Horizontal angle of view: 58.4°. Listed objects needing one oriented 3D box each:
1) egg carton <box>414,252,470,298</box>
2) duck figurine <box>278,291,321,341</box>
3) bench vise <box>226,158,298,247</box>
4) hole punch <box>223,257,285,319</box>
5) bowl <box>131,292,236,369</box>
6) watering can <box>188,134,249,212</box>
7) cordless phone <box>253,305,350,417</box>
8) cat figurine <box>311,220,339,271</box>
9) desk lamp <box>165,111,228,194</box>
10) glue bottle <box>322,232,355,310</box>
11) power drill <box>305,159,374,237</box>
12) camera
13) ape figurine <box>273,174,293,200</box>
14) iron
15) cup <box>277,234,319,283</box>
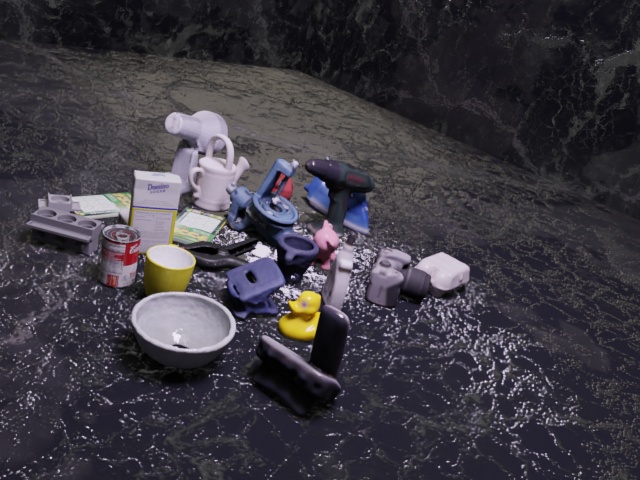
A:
[{"bbox_3d":[0.303,0.086,1.423,0.107,0.069,0.151,31,28,30],"label":"egg carton"},{"bbox_3d":[-0.022,0.138,1.087,0.105,0.086,0.077,3,27,-27],"label":"duck figurine"},{"bbox_3d":[-0.137,-0.105,1.375,0.207,0.220,0.121,18,24,4],"label":"bench vise"},{"bbox_3d":[-0.130,0.090,1.117,0.101,0.091,0.108,1,28,-30],"label":"hole punch"},{"bbox_3d":[-0.224,0.157,0.932,0.167,0.075,0.167,14,24,-6],"label":"bowl"},{"bbox_3d":[-0.264,-0.183,1.494,0.100,0.194,0.173,23,25,14],"label":"watering can"},{"bbox_3d":[-0.023,0.166,0.904,0.147,0.185,0.094,26,26,22],"label":"cordless phone"},{"bbox_3d":[0.012,0.005,1.357,0.067,0.118,0.128,17,24,3],"label":"cat figurine"},{"bbox_3d":[-0.357,-0.242,1.540,0.117,0.213,0.204,26,26,21],"label":"desk lamp"},{"bbox_3d":[0.045,0.061,1.187,0.037,0.173,0.078,9,25,-15],"label":"glue bottle"},{"bbox_3d":[0.036,-0.113,1.513,0.230,0.208,0.075,-5,31,-39],"label":"power drill"},{"bbox_3d":[0.184,0.086,1.310,0.136,0.101,0.143,18,24,4],"label":"camera"},{"bbox_3d":[-0.109,-0.168,1.686,0.078,0.092,0.076,4,27,-24],"label":"ape figurine"},{"bbox_3d":[0.072,-0.135,1.666,0.119,0.141,0.257,-8,33,-42],"label":"iron"},{"bbox_3d":[-0.060,0.050,1.241,0.091,0.095,0.118,19,24,7],"label":"cup"}]
